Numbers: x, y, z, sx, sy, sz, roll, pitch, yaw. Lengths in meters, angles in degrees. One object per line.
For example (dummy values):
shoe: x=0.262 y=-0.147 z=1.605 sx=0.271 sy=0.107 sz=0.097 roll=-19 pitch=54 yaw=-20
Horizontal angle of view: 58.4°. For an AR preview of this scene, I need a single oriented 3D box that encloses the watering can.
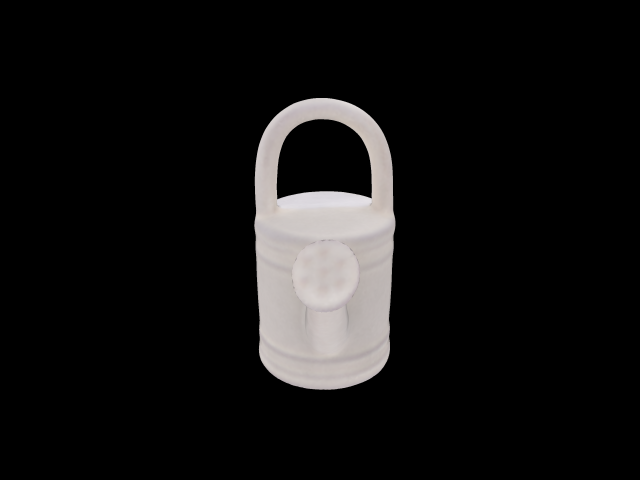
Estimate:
watering can: x=0.006 y=0.001 z=0.400 sx=0.101 sy=0.194 sz=0.172 roll=-9 pitch=25 yaw=-20
